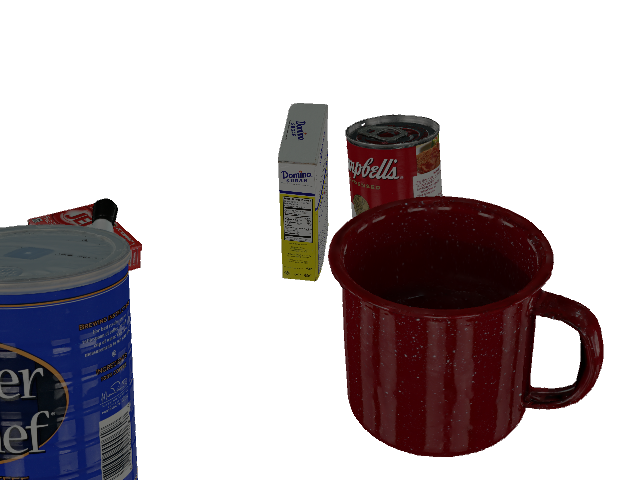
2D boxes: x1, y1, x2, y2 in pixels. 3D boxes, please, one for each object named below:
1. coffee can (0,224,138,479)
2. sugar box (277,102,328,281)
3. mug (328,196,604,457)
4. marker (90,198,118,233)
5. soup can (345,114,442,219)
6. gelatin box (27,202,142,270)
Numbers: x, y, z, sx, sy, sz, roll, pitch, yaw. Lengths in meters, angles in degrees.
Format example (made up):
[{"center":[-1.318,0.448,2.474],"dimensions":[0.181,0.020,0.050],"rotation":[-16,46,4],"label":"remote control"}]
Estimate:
[{"center":[-0.149,0.072,0.562],"dimensions":[0.103,0.140,0.103],"rotation":[0,16,0],"label":"coffee can"},{"center":[-0.017,-0.049,1.118],"dimensions":[0.048,0.093,0.176],"rotation":[4,-43,7],"label":"sugar box"},{"center":[0.062,0.040,0.459],"dimensions":[0.117,0.081,0.093],"rotation":[10,34,20],"label":"mug"},{"center":[-0.158,0.010,0.756],"dimensions":[0.020,0.020,0.121],"rotation":[0,39,-4],"label":"marker"},{"center":[0.055,-0.034,0.784],"dimensions":[0.068,0.102,0.068],"rotation":[-4,24,2],"label":"soup can"},{"center":[-0.220,0.002,0.995],"dimensions":[0.073,0.030,0.089],"rotation":[-17,40,-36],"label":"gelatin box"}]
